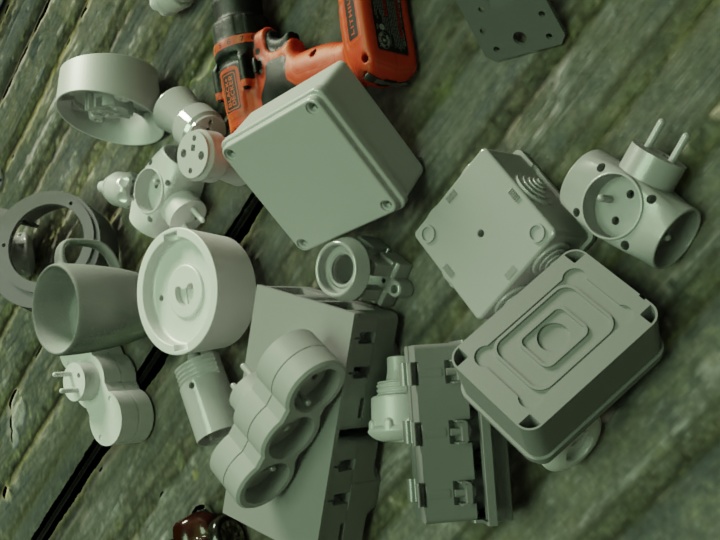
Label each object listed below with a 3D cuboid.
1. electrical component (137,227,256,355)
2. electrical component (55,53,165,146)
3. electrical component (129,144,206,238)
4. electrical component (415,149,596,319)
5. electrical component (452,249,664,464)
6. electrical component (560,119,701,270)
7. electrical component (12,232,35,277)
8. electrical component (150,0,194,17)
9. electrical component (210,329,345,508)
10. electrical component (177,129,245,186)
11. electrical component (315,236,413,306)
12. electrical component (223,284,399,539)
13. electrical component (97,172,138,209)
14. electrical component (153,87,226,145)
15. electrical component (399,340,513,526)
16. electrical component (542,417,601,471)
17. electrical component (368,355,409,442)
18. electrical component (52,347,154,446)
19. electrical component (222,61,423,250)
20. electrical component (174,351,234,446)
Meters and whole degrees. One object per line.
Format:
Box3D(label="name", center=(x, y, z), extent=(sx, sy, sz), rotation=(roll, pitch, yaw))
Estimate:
Box3D(label="electrical component", center=(-0.136, 0.019, 0.929), extent=(0.108, 0.060, 0.108), rotation=(-2, 87, 42))
Box3D(label="electrical component", center=(-0.232, -0.159, 1.002), extent=(0.099, 0.099, 0.064), rotation=(-15, 72, 41))
Box3D(label="electrical component", center=(-0.165, -0.060, 0.969), extent=(0.079, 0.044, 0.077), rotation=(47, 118, 32))
Box3D(label="electrical component", center=(0.095, -0.023, 0.730), extent=(0.099, 0.048, 0.099), rotation=(-52, 57, 28))
Box3D(label="electrical component", center=(0.123, 0.054, 0.663), extent=(0.113, 0.057, 0.078), rotation=(-40, 55, -10))
Box3D(label="electrical component", center=(0.174, -0.054, 0.663), extent=(0.077, 0.044, 0.079), rotation=(40, 114, 35))
Box3D(label="electrical component", center=(-0.379, -0.014, 1.144), extent=(0.048, 0.062, 0.048), rotation=(173, 90, -73))
Box3D(label="electrical component", center=(-0.164, -0.256, 0.983), extent=(0.061, 0.035, 0.035), rotation=(-12, 81, 39))
Box3D(label="electrical component", center=(-0.071, 0.099, 0.789), extent=(0.074, 0.052, 0.138), rotation=(44, 116, 34))
Box3D(label="electrical component", center=(-0.123, -0.096, 0.925), extent=(0.045, 0.055, 0.045), rotation=(-2, 87, 42))
Box3D(label="electrical component", center=(0.000, 0.000, 0.810), extent=(0.066, 0.055, 0.048), rotation=(39, 113, 36))
Box3D(label="electrical component", center=(-0.037, 0.113, 0.836), extent=(0.105, 0.060, 0.186), rotation=(15, 98, 41))
Box3D(label="electrical component", center=(-0.233, -0.078, 1.038), extent=(0.061, 0.035, 0.035), rotation=(10, 95, 44))
Box3D(label="electrical component", center=(-0.152, -0.132, 0.960), extent=(0.055, 0.045, 0.045), rotation=(41, 115, 35))
Box3D(label="electrical component", center=(0.064, 0.109, 0.735), extent=(0.079, 0.063, 0.121), rotation=(141, 126, -80))
Box3D(label="electrical component", center=(0.123, 0.097, 0.705), extent=(0.062, 0.048, 0.048), rotation=(45, 117, 41))
Box3D(label="electrical component", center=(0.029, 0.095, 0.790), extent=(0.048, 0.048, 0.062), rotation=(-12, 73, 41))
Box3D(label="electrical component", center=(-0.258, 0.106, 1.027), extent=(0.052, 0.074, 0.138), rotation=(-48, 59, 30))
Box3D(label="electrical component", center=(-0.028, -0.083, 0.805), extent=(0.109, 0.056, 0.108), rotation=(-22, 115, 39))
Box3D(label="electrical component", center=(-0.133, 0.107, 0.935), extent=(0.043, 0.043, 0.081), rotation=(-38, 64, 35))
